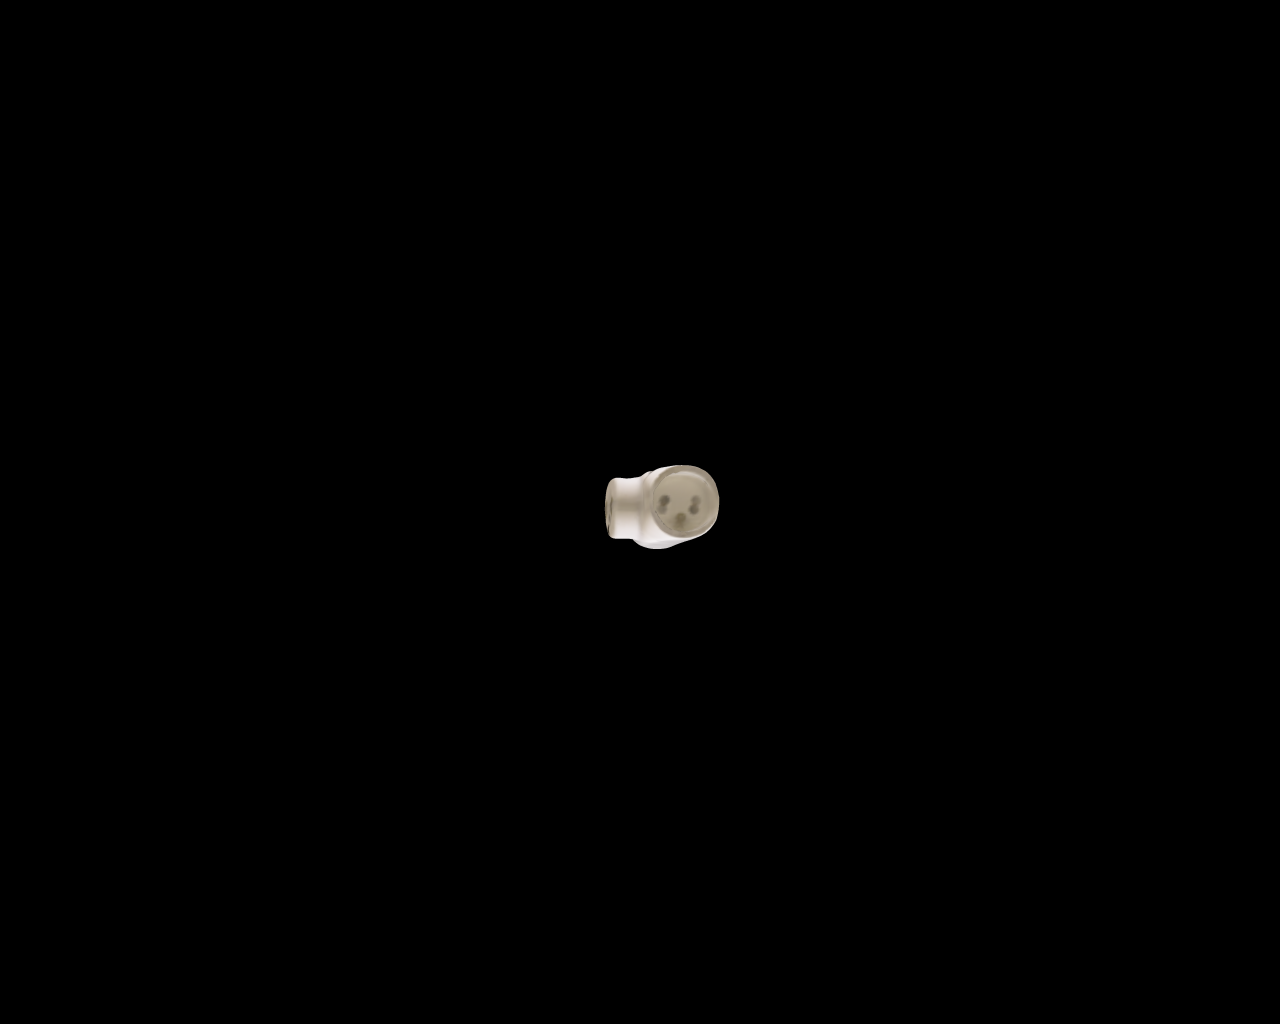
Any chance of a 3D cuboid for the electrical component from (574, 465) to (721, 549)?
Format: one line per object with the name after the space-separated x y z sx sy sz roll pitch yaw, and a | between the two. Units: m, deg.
0.001 -0.003 0.650 0.079 0.044 0.077 1 -7 -11 | electrical component
